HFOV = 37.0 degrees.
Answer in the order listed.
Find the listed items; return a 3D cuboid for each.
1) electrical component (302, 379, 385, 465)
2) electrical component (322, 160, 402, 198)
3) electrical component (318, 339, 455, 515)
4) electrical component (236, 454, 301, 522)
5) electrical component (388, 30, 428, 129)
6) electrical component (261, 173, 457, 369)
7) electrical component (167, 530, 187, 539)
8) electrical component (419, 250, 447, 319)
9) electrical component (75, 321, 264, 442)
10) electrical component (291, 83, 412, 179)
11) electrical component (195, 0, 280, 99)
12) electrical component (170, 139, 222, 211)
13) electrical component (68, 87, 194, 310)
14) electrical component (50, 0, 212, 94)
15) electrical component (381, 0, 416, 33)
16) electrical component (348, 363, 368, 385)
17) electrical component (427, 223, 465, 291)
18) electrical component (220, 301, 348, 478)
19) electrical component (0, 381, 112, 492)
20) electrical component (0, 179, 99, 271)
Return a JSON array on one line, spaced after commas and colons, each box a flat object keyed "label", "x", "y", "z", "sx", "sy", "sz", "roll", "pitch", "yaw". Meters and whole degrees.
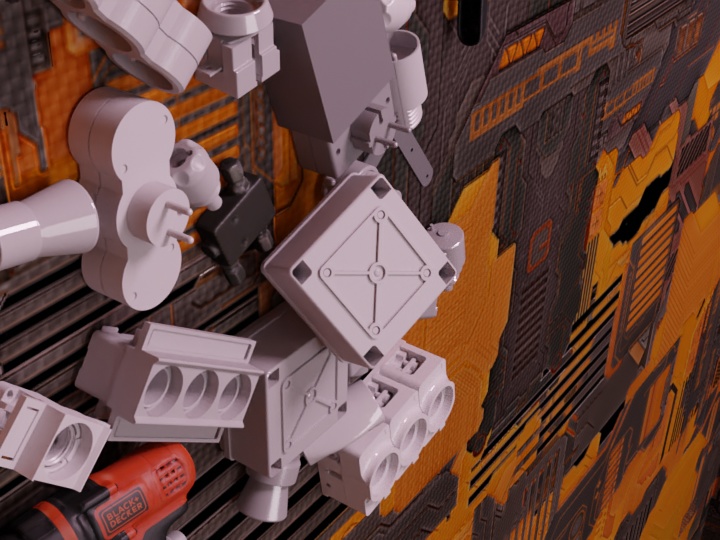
[{"label": "electrical component", "x": -0.024, "y": 0.136, "z": 0.964, "sx": 0.077, "sy": 0.043, "sz": 0.079, "roll": -30, "pitch": 178, "yaw": -9}, {"label": "electrical component", "x": 0.003, "y": -0.064, "z": 0.871, "sx": 0.048, "sy": 0.062, "sz": 0.048, "roll": -38, "pitch": 139, "yaw": -43}, {"label": "electrical component", "x": 0.027, "y": 0.154, "z": 1.055, "sx": 0.150, "sy": 0.062, "sz": 0.089, "roll": -45, "pitch": 143, "yaw": -37}, {"label": "electrical component", "x": -0.077, "y": 0.179, "z": 0.912, "sx": 0.045, "sy": 0.045, "sz": 0.055, "roll": -1, "pitch": 109, "yaw": -59}, {"label": "electrical component", "x": 0.033, "y": -0.151, "z": 0.883, "sx": 0.043, "sy": 0.043, "sz": 0.081, "roll": -51, "pitch": 146, "yaw": -29}, {"label": "electrical component", "x": 0.000, "y": 0.000, "z": 0.818, "sx": 0.108, "sy": 0.056, "sz": 0.108, "roll": -47, "pitch": 115, "yaw": -18}, {"label": "electrical component", "x": -0.155, "y": 0.218, "z": 0.810, "sx": 0.062, "sy": 0.048, "sz": 0.048, "roll": -32, "pitch": 135, "yaw": -57}, {"label": "electrical component", "x": 0.021, "y": -0.002, "z": 0.926, "sx": 0.061, "sy": 0.096, "sz": 0.061, "roll": -4, "pitch": 114, "yaw": -27}, {"label": "electrical component", "x": -0.130, "y": 0.075, "z": 0.736, "sx": 0.121, "sy": 0.063, "sz": 0.078, "roll": 18, "pitch": 93, "yaw": -61}, {"label": "electrical component", "x": 0.002, "y": -0.111, "z": 0.825, "sx": 0.083, "sy": 0.076, "sz": 0.047, "roll": -49, "pitch": 146, "yaw": -31}, {"label": "electrical component", "x": -0.080, "y": -0.149, "z": 0.693, "sx": 0.066, "sy": 0.048, "sz": 0.055, "roll": -43, "pitch": 150, "yaw": -37}, {"label": "electrical component", "x": -0.109, "y": -0.059, "z": 0.714, "sx": 0.035, "sy": 0.035, "sz": 0.061, "roll": -60, "pitch": 152, "yaw": -15}, {"label": "electrical component", "x": -0.129, "y": -0.037, "z": 0.653, "sx": 0.052, "sy": 0.074, "sz": 0.138, "roll": -34, "pitch": 136, "yaw": -46}, {"label": "electrical component", "x": -0.127, "y": -0.163, "z": 0.596, "sx": 0.073, "sy": 0.052, "sz": 0.138, "roll": -64, "pitch": 151, "yaw": -10}, {"label": "electrical component", "x": 0.020, "y": -0.204, "z": 0.827, "sx": 0.062, "sy": 0.043, "sz": 0.043, "roll": -22, "pitch": 127, "yaw": -54}, {"label": "electrical component", "x": -0.008, "y": 0.068, "z": 0.954, "sx": 0.066, "sy": 0.047, "sz": 0.076, "roll": -43, "pitch": 142, "yaw": -39}, {"label": "electrical component", "x": 0.084, "y": -0.011, "z": 1.065, "sx": 0.040, "sy": 0.040, "sz": 0.078, "roll": -47, "pitch": 145, "yaw": -34}, {"label": "electrical component", "x": -0.061, "y": 0.092, "z": 0.871, "sx": 0.109, "sy": 0.056, "sz": 0.108, "roll": -36, "pitch": 137, "yaw": -44}, {"label": "electrical component", "x": -0.193, "y": 0.098, "z": 0.644, "sx": 0.042, "sy": 0.064, "sz": 0.081, "roll": -63, "pitch": 150, "yaw": -8}, {"label": "electrical component", "x": -0.186, "y": -0.023, "z": 0.602, "sx": 0.065, "sy": 0.044, "sz": 0.044, "roll": -23, "pitch": 128, "yaw": -46}]
